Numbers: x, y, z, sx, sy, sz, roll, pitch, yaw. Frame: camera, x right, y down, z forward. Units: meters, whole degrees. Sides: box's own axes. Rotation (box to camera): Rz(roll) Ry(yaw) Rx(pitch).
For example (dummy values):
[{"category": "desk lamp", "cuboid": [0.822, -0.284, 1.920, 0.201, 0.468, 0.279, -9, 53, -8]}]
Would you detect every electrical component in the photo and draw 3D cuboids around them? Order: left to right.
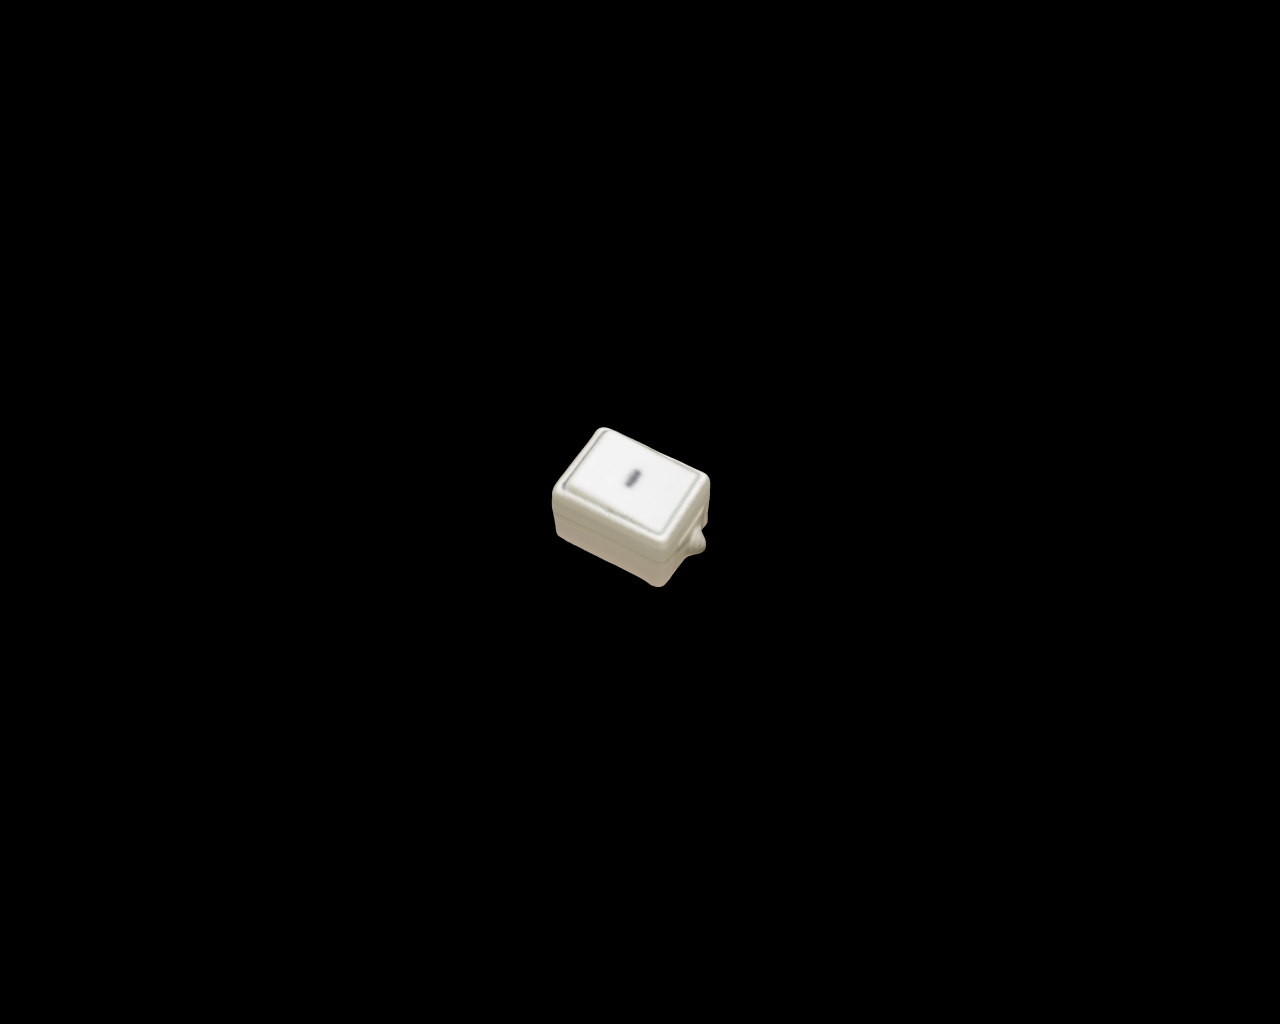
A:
[{"category": "electrical component", "cuboid": [0.001, -0.003, 0.650, 0.096, 0.062, 0.061, 26, -30, 17]}]
